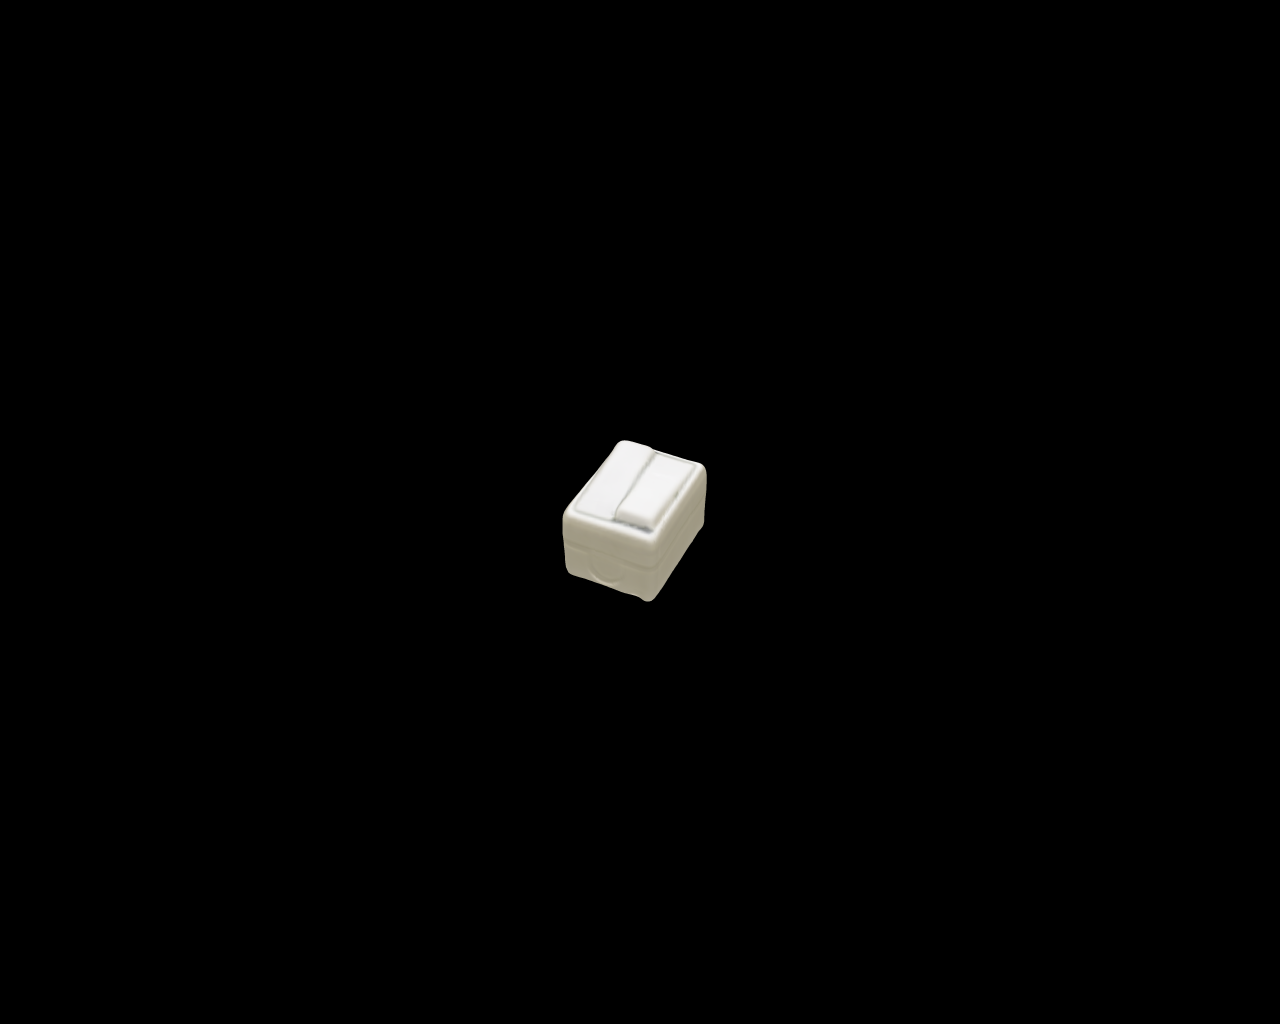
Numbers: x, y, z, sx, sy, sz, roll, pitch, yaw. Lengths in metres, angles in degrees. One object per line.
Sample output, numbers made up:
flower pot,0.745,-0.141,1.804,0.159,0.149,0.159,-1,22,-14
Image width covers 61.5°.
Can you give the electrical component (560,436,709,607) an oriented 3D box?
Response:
electrical component,0.001,-0.003,0.650,0.062,0.061,0.096,19,46,19
